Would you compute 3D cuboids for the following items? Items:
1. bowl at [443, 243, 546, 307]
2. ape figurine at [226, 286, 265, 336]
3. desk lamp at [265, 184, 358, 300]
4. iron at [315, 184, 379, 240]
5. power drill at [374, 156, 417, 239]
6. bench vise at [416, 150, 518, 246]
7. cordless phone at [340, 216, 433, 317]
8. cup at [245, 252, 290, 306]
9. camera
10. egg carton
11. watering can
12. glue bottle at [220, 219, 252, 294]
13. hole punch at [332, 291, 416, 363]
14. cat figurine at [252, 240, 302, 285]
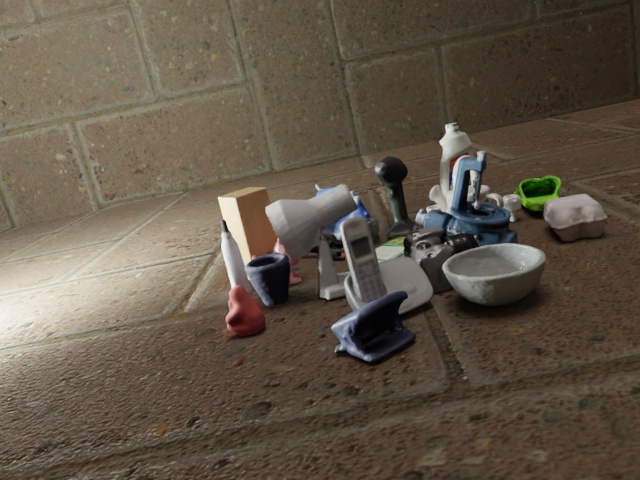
[{"bbox_3d":[0.294,0.066,0.960,0.167,0.075,0.167,-11,15,3],"label":"bowl"},{"bbox_3d":[-0.141,0.126,1.050,0.078,0.092,0.075,-22,18,-34],"label":"ape figurine"},{"bbox_3d":[0.011,0.004,1.144,0.203,0.214,0.118,-12,15,0],"label":"desk lamp"},{"bbox_3d":[0.066,-0.082,1.564,0.119,0.141,0.257,-21,17,-32],"label":"iron"},{"bbox_3d":[0.190,-0.115,1.455,0.075,0.208,0.230,-8,15,17],"label":"power drill"},{"bbox_3d":[0.289,-0.068,1.177,0.207,0.220,0.122,-7,16,20],"label":"bench vise"},{"bbox_3d":[0.108,0.041,0.984,0.148,0.185,0.094,-19,16,-24],"label":"cordless phone"},{"bbox_3d":[-0.097,0.081,1.177,0.091,0.095,0.118,-9,15,13],"label":"cup"},{"bbox_3d":[0.239,0.025,1.104,0.137,0.101,0.143,-13,15,-5],"label":"camera"},{"bbox_3d":[0.534,-0.049,1.210,0.107,0.069,0.150,-9,15,11],"label":"egg carton"},{"bbox_3d":[0.327,-0.093,1.293,0.172,0.194,0.101,-5,16,25],"label":"watering can"},{"bbox_3d":[-0.194,0.037,1.265,0.037,0.173,0.078,-17,16,-18],"label":"glue bottle"},{"bbox_3d":[0.077,0.125,0.882,0.109,0.091,0.100,-22,18,-33],"label":"hole punch"},{"bbox_3d":[-0.089,0.043,1.269,0.128,0.118,0.067,-17,15,-16],"label":"cat figurine"}]
